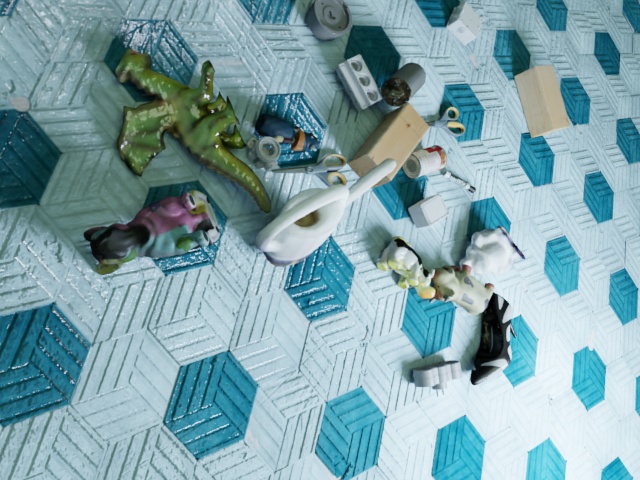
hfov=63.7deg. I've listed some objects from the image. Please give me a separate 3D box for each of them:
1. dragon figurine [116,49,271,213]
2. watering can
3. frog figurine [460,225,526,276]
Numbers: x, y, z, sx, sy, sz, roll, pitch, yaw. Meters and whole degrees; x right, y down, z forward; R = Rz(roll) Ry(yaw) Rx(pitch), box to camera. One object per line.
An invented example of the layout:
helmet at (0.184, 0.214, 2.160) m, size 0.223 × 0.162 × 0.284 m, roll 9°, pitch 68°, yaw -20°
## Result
dragon figurine at (-0.275, -0.204, 1.027) m, size 0.244 × 0.121 × 0.410 m, roll -24°, pitch 91°, yaw -15°
watering can at (0.003, -0.054, 1.074) m, size 0.352 × 0.220 × 0.105 m, roll -29°, pitch 79°, yaw -32°
frog figurine at (0.452, 0.045, 1.405) m, size 0.159 × 0.124 × 0.136 m, roll -35°, pitch 112°, yaw 5°
